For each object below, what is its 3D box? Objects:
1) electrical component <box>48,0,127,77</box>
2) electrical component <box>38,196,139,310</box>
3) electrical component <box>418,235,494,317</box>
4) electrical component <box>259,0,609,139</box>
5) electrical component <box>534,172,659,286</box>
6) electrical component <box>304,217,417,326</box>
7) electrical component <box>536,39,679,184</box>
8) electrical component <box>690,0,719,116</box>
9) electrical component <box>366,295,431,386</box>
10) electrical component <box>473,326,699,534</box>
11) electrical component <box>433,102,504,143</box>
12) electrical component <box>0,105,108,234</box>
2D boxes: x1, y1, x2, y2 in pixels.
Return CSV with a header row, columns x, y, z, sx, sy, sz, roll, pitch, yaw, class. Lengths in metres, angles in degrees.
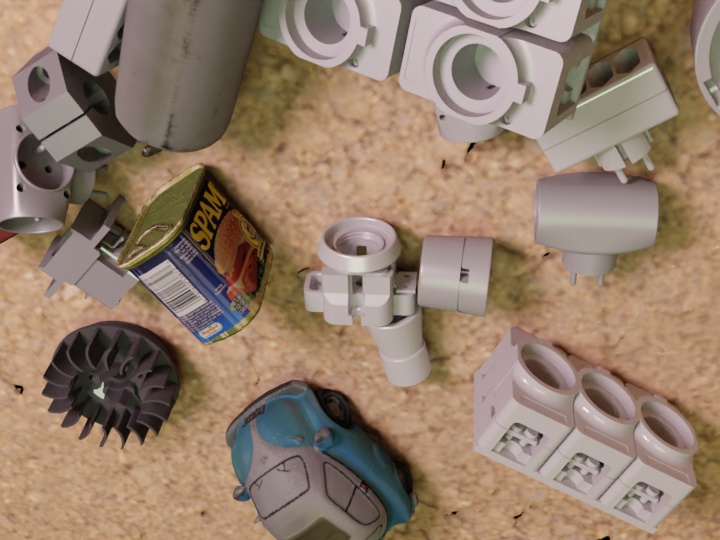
x,y,z,sx,sy,sz,roll,pitch,yaw,class
-0.169,-0.178,0.663,0.076,0.047,0.083,33,121,2,electrical component
-0.188,-0.009,0.774,0.064,0.042,0.081,36,120,-19,electrical component
0.066,0.003,0.745,0.047,0.055,0.055,6,122,7,electrical component
0.037,-0.156,0.598,0.186,0.060,0.105,25,123,21,electrical component
0.156,-0.023,0.724,0.077,0.043,0.079,2,123,5,electrical component
0.000,0.000,0.749,0.078,0.058,0.057,2,125,5,electrical component
0.160,-0.089,0.680,0.083,0.047,0.075,-26,116,21,electrical component
0.247,-0.140,0.630,0.108,0.060,0.108,3,122,5,electrical component
0.030,0.053,0.788,0.044,0.044,0.065,-8,125,12,electrical component
0.163,0.112,0.780,0.150,0.089,0.061,26,121,-10,electrical component
0.084,-0.124,0.668,0.079,0.043,0.077,-4,121,10,electrical component
-0.206,-0.065,0.728,0.079,0.077,0.044,7,163,-42,electrical component
